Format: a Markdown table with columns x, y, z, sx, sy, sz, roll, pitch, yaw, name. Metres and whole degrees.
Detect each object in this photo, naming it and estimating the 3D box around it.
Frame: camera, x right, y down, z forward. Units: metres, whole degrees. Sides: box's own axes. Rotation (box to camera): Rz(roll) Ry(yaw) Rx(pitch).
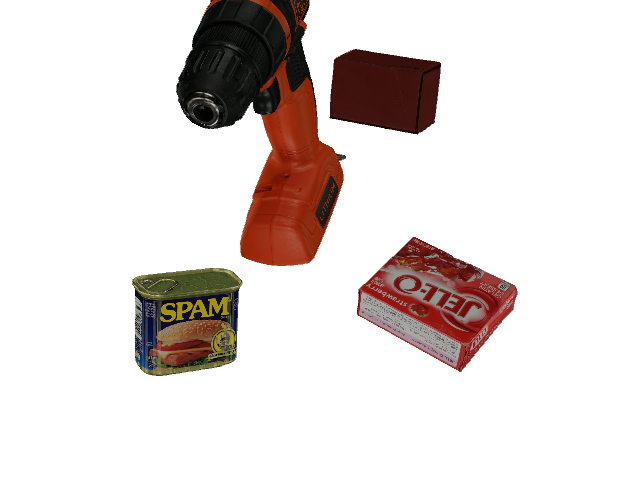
| x | y | z | sx | sy | sz | roll | pitch | yaw | name |
| --- | --- | --- | --- | --- | --- | --- | --- | --- | --- |
| -0.128 | 0.078 | 1.025 | 0.101 | 0.084 | 0.058 | -5 | 20 | -26 | can of meat |
| -0.031 | -0.076 | 0.661 | 0.057 | 0.188 | 0.184 | 7 | 43 | 15 | power drill |
| 0.082 | 0.042 | 0.751 | 0.089 | 0.030 | 0.073 | 27 | 46 | 24 | gelatin box |
| 0.052 | -0.122 | 0.872 | 0.078 | 0.051 | 0.052 | 13 | 23 | 20 | foam brick |
